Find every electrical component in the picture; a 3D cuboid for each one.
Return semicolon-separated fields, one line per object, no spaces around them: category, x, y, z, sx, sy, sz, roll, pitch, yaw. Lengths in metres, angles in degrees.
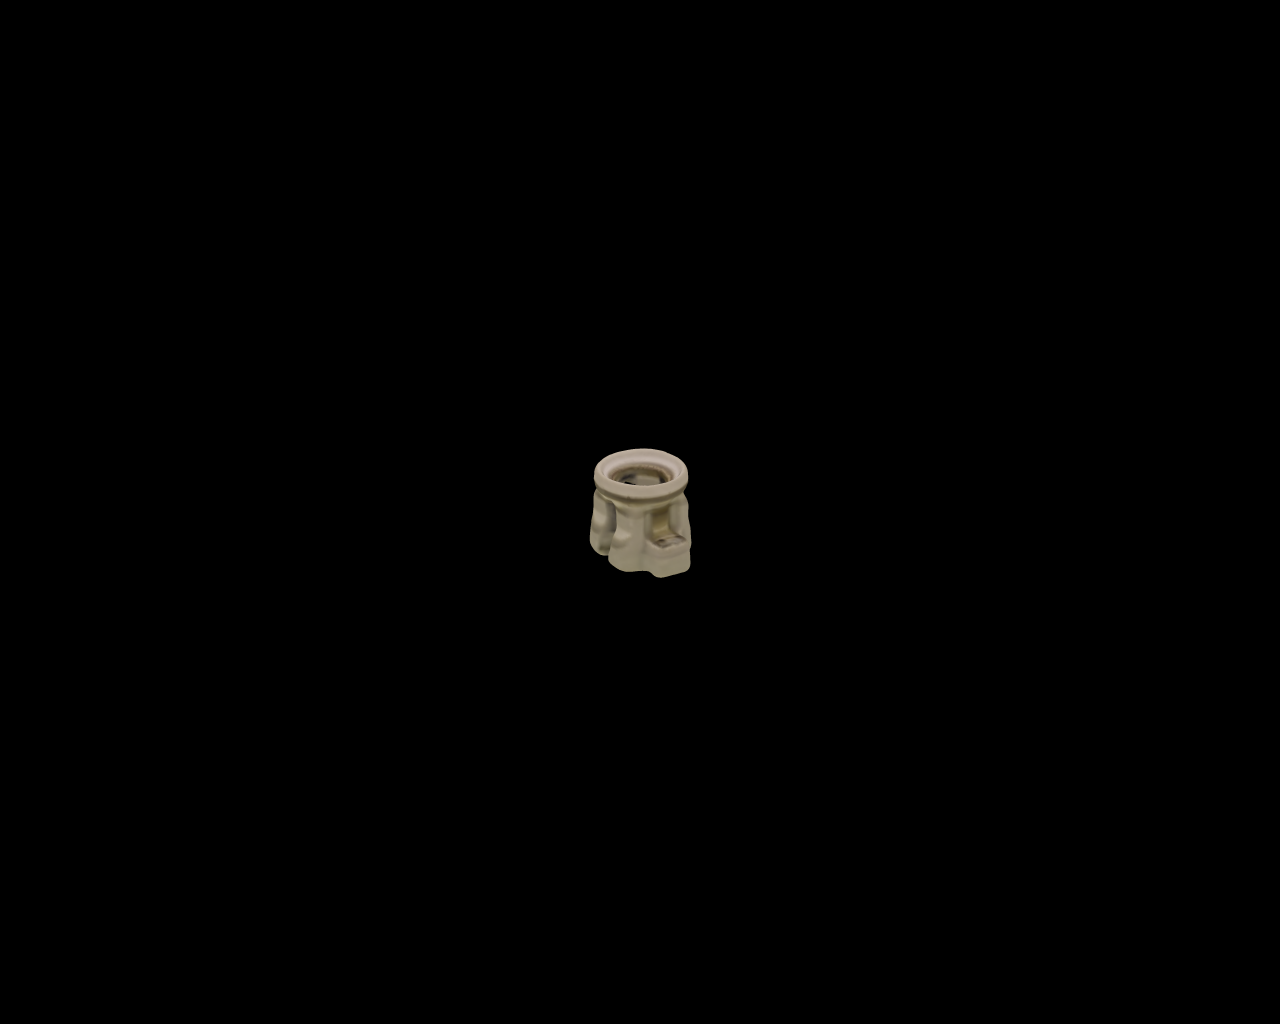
electrical component;0.001;-0.003;0.650;0.058;0.056;0.078;-16;31;-28
